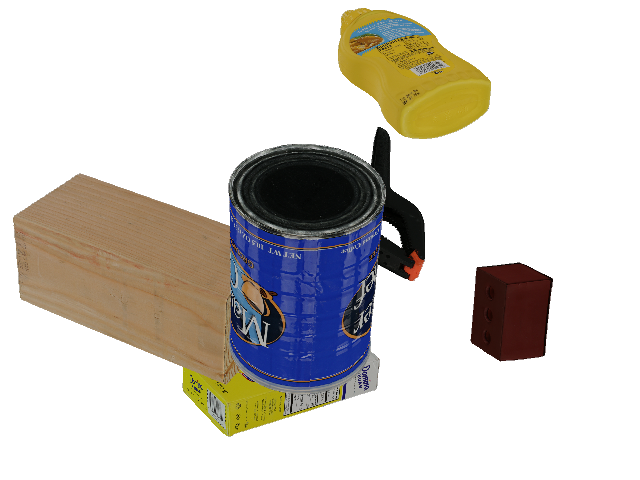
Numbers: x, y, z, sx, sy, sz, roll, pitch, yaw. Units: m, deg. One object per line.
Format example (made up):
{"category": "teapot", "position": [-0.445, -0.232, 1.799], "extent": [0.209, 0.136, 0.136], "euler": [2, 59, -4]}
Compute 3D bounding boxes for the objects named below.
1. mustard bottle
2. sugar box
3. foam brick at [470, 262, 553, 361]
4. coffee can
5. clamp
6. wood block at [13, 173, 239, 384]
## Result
{"category": "mustard bottle", "position": [0.071, -0.169, 1.006], "extent": [0.096, 0.058, 0.192], "euler": [-20, 44, -18]}
{"category": "sugar box", "position": [-0.038, 0.133, 1.062], "extent": [0.175, 0.048, 0.093], "euler": [-16, 32, -31]}
{"category": "foam brick", "position": [0.176, 0.065, 0.986], "extent": [0.051, 0.078, 0.053], "euler": [-6, 18, -24]}
{"category": "coffee can", "position": [-0.012, 0.020, 0.729], "extent": [0.103, 0.140, 0.103], "euler": [2, 38, -2]}
{"category": "clamp", "position": [0.042, -0.039, 1.179], "extent": [0.164, 0.210, 0.036], "euler": [-13, -36, -22]}
{"category": "wood block", "position": [-0.143, 0.028, 0.889], "extent": [0.206, 0.090, 0.090], "euler": [19, 35, 21]}
